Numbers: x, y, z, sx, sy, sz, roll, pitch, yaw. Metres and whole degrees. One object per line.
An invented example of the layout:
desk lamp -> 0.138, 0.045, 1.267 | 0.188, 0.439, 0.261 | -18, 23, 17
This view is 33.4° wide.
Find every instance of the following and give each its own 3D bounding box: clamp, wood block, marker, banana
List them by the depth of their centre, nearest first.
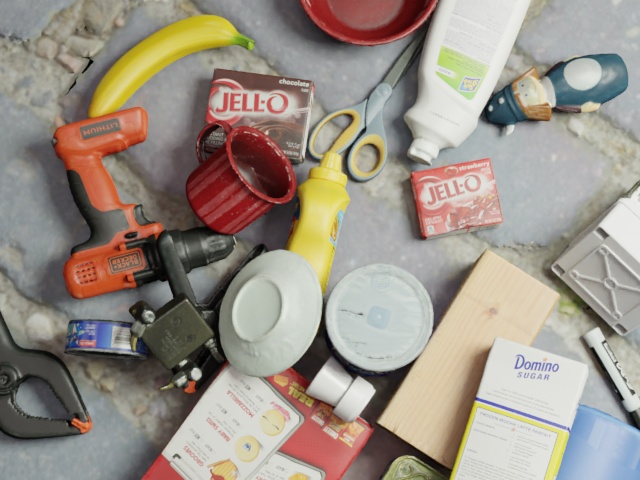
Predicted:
wood block -> 0.149, 0.124, 1.093 | 0.091, 0.090, 0.206 | 33, 82, 6
clamp -> -0.114, 0.073, 1.113 | 0.120, 0.039, 0.171 | 1, 103, -16
clamp -> -0.327, 0.136, 1.117 | 0.210, 0.036, 0.164 | 23, 81, 2
marker -> 0.315, 0.149, 1.123 | 0.020, 0.020, 0.121 | -28, 81, -5
banana -> -0.173, -0.197, 1.167 | 0.198, 0.037, 0.070 | -27, 52, 0

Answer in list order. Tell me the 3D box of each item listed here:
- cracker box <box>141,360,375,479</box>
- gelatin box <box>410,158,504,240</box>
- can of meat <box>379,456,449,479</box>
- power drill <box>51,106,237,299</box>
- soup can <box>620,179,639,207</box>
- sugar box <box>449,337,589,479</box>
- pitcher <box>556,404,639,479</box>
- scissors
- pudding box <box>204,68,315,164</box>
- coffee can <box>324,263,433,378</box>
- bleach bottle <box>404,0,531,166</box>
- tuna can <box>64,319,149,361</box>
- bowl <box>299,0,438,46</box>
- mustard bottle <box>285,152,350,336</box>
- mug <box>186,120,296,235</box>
cracker box -> -0.071, 0.231, 1.084 | 0.164, 0.072, 0.213 | 35, 83, 6
gelatin box -> 0.146, -0.044, 1.151 | 0.089, 0.030, 0.073 | -10, 80, -2
can of meat -> 0.107, 0.260, 1.072 | 0.102, 0.084, 0.057 | 30, 82, 5
power drill -> -0.197, -0.043, 1.137 | 0.184, 0.057, 0.188 | -15, 79, -10
soup can -> 0.355, -0.008, 1.125 | 0.102, 0.068, 0.068 | 44, 83, 7
sugar box -> 0.183, 0.189, 1.003 | 0.093, 0.048, 0.176 | 17, 77, 19
pitcher -> 0.243, 0.293, 1.050 | 0.145, 0.149, 0.242 | 18, 75, 37
scissors -> 0.077, -0.143, 1.176 | 0.201, 0.016, 0.096 | -39, 84, -6
pudding box -> -0.067, -0.134, 1.162 | 0.113, 0.039, 0.090 | 8, 81, 2
coffee can -> 0.056, 0.084, 1.073 | 0.103, 0.140, 0.103 | 0, 80, 0
bleach bottle -> 0.150, -0.203, 1.163 | 0.102, 0.068, 0.251 | 24, 83, 5
tuna can -> -0.218, 0.103, 1.099 | 0.086, 0.086, 0.034 | 4, 79, 1
bowl -> 0.052, -0.283, 1.179 | 0.162, 0.055, 0.162 | 0, 80, 0
mustard bottle -> -0.008, 0.001, 1.110 | 0.058, 0.096, 0.191 | 13, 81, 4
mug -> -0.092, -0.068, 1.111 | 0.082, 0.093, 0.117 | -36, 82, 33
